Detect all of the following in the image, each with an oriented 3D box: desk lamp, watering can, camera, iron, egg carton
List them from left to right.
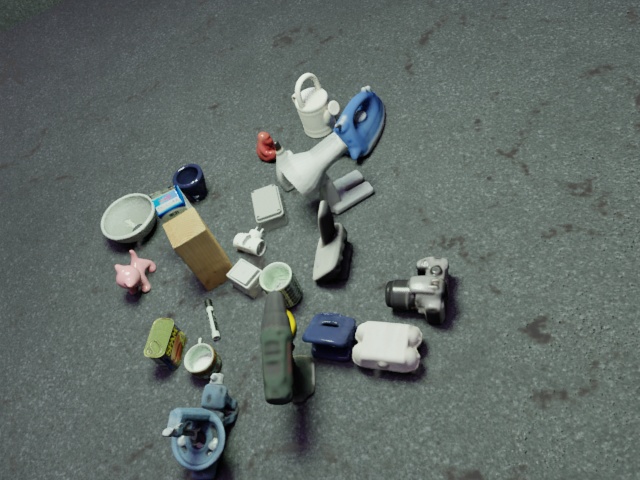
[{"bbox_3d":[-0.015,-0.400,1.673,0.172,0.194,0.101,7,58,22],"label":"watering can"},{"bbox_3d":[0.014,-0.169,1.487,0.203,0.214,0.117,-31,52,-6],"label":"desk lamp"},{"bbox_3d":[0.111,-0.356,1.636,0.118,0.142,0.258,16,62,27],"label":"iron"},{"bbox_3d":[0.146,0.234,1.248,0.150,0.069,0.107,2,56,18],"label":"egg carton"},{"bbox_3d":[0.220,0.106,1.297,0.136,0.101,0.143,1,56,18],"label":"camera"}]

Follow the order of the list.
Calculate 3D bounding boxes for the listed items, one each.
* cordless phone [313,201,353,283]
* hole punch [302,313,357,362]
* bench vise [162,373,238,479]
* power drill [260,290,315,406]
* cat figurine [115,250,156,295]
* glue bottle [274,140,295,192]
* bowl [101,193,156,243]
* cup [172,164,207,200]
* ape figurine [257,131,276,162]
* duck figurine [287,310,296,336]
[{"bbox_3d":[0.013,0.005,1.381,0.094,0.185,0.147,-4,55,15],"label":"cordless phone"},{"bbox_3d":[0.022,0.208,1.292,0.108,0.091,0.101,4,57,20],"label":"hole punch"},{"bbox_3d":[-0.258,0.370,1.181,0.121,0.220,0.207,-14,53,7],"label":"bench vise"},{"bbox_3d":[-0.073,0.250,1.217,0.075,0.209,0.229,-10,53,10],"label":"power drill"},{"bbox_3d":[-0.500,0.087,1.524,0.067,0.118,0.127,-9,53,11],"label":"cat figurine"},{"bbox_3d":[-0.094,-0.211,1.576,0.078,0.173,0.037,-33,52,-7],"label":"glue bottle"},{"bbox_3d":[-0.543,-0.051,1.663,0.167,0.075,0.167,-8,54,12],"label":"bowl"},{"bbox_3d":[-0.378,-0.151,1.671,0.091,0.095,0.118,26,67,31],"label":"cup"},{"bbox_3d":[-0.157,-0.282,1.698,0.076,0.092,0.078,-3,55,15],"label":"ape figurine"},{"bbox_3d":[-0.103,0.195,1.344,0.077,0.086,0.104,-3,55,16],"label":"duck figurine"}]
